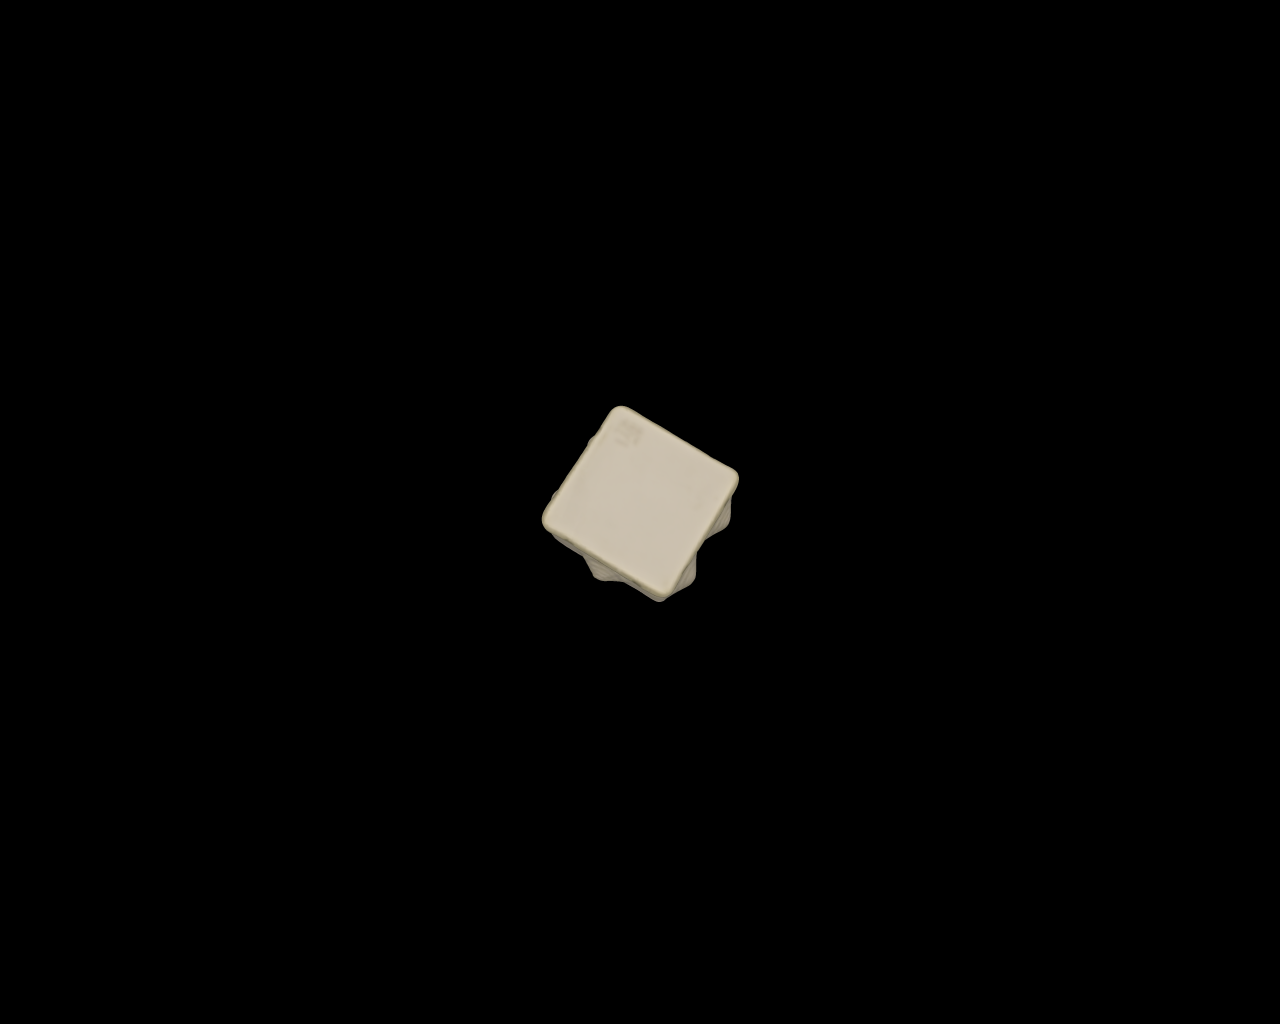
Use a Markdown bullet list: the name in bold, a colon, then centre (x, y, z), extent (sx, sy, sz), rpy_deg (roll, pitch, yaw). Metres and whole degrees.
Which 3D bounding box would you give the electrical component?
- **electrical component**: centre (0.001, -0.003, 0.650), extent (0.100, 0.100, 0.048), rpy_deg (31, -11, 7)
